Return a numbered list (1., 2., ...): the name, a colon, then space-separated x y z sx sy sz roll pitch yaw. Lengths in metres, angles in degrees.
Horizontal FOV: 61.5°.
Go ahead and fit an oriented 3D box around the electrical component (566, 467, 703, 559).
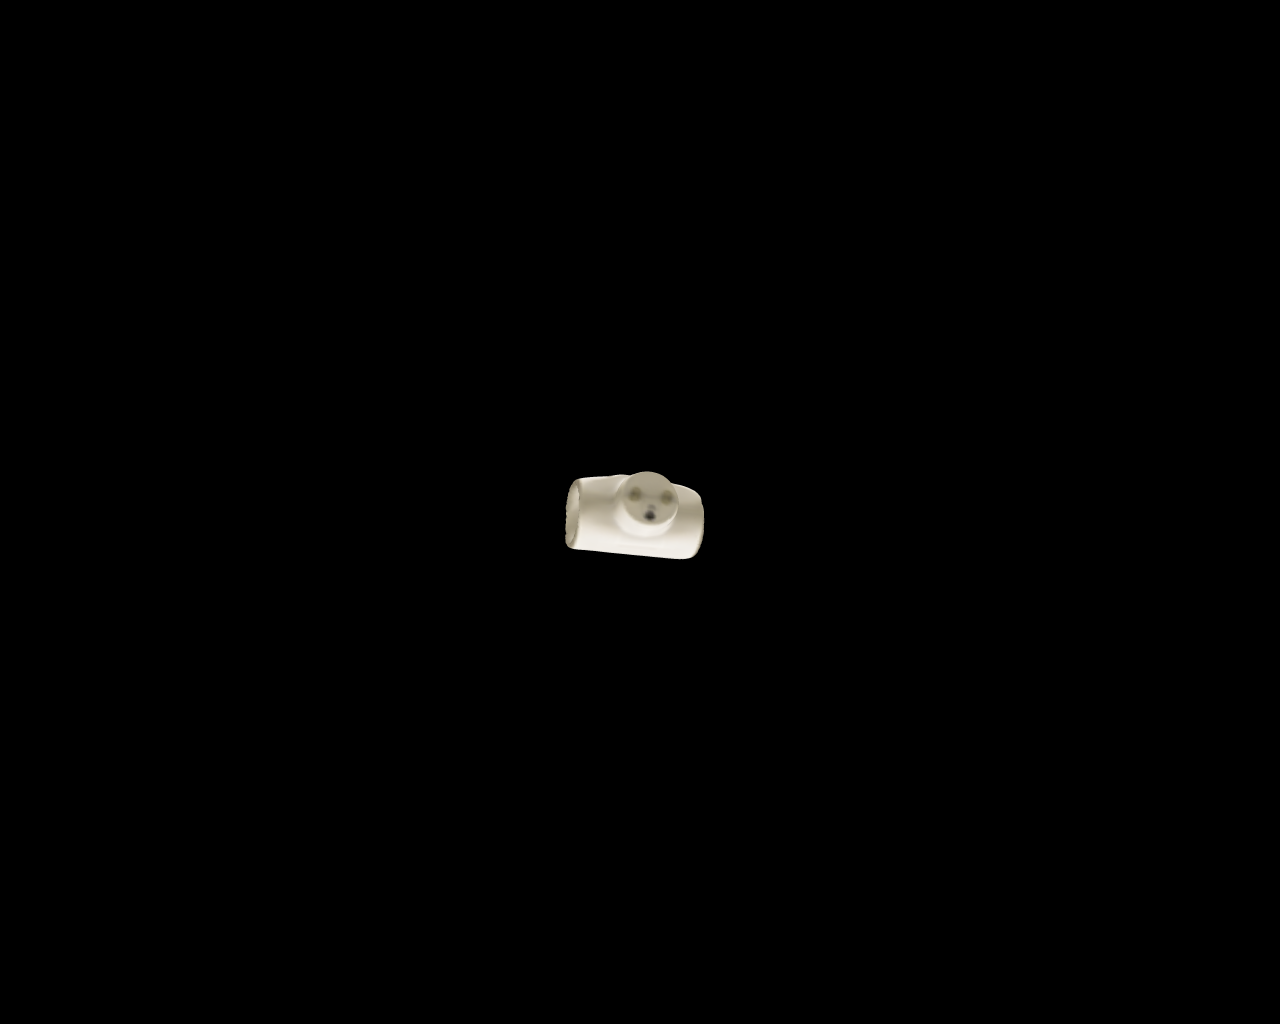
1. electrical component: 0.001 -0.003 0.650 0.077 0.043 0.079 6 -23 -14
